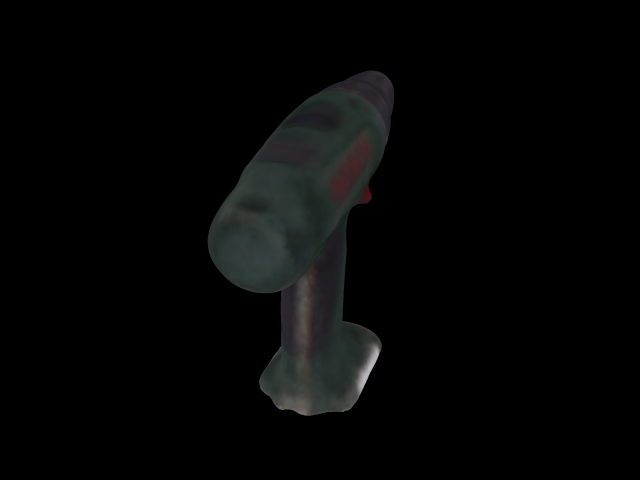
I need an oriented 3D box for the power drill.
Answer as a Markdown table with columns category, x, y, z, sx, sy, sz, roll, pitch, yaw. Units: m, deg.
| category | x | y | z | sx | sy | sz | roll | pitch | yaw |
| --- | --- | --- | --- | --- | --- | --- | --- | --- | --- |
| power drill | 0.004 | 0.001 | 0.400 | 0.075 | 0.208 | 0.230 | 8 | 26 | 18 |
